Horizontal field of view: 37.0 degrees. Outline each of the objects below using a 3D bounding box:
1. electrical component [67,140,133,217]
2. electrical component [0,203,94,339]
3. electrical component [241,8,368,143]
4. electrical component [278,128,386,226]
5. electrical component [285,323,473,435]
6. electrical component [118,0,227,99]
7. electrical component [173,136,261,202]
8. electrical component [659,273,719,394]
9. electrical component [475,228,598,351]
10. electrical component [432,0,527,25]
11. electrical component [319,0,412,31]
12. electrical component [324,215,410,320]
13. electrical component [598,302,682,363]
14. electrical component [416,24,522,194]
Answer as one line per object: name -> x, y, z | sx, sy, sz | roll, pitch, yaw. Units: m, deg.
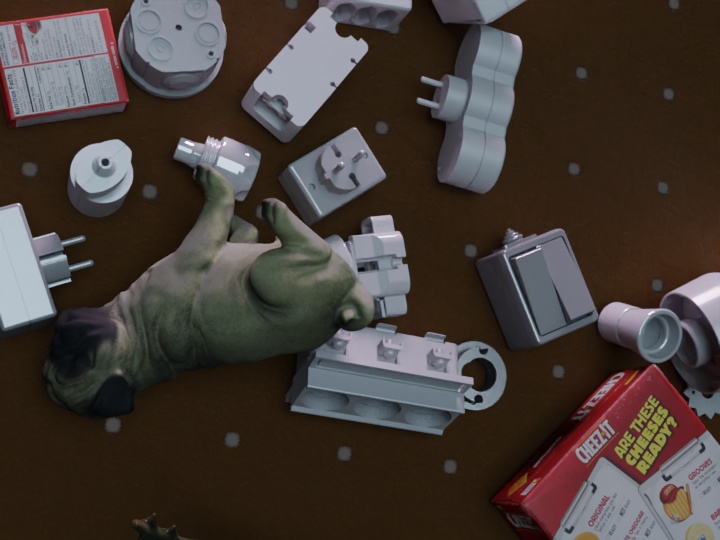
electrical component -> -0.185, -0.067, 0.766 | 0.043, 0.081, 0.043 | 3, 80, -17
electrical component -> -0.228, -0.004, 0.760 | 0.076, 0.047, 0.083 | -18, 86, -22
electrical component -> -0.045, -0.150, 0.837 | 0.050, 0.056, 0.089 | 41, 72, -8
electrical component -> -0.017, -0.075, 0.823 | 0.066, 0.077, 0.047 | -33, 92, -20
electrical component -> 0.013, 0.079, 0.813 | 0.121, 0.078, 0.063 | 11, 56, -16
electrical component -> -0.141, -0.174, 0.813 | 0.080, 0.051, 0.080 | 3, 80, -17
electrical component -> -0.109, -0.081, 0.812 | 0.062, 0.043, 0.043 | 21, 75, -13
electrical component -> 0.296, 0.053, 0.891 | 0.064, 0.099, 0.099 | -19, 87, -13
electrical component -> 0.142, 0.010, 0.867 | 0.062, 0.061, 0.096 | -21, 88, -20
electrical component -> 0.090, -0.238, 0.879 | 0.061, 0.096, 0.061 | -33, 110, -7
electrical component -> 0.005, -0.242, 0.874 | 0.066, 0.047, 0.076 | 5, 79, -17
electrical component -> 0.000, 0.000, 0.827 | 0.057, 0.058, 0.078 | -7, 83, -21
electrical component -> 0.227, 0.048, 0.886 | 0.044, 0.065, 0.044 | -4, 100, -22
electrical component -> 0.082, -0.137, 0.877 | 0.074, 0.052, 0.138 | 14, 77, -15
